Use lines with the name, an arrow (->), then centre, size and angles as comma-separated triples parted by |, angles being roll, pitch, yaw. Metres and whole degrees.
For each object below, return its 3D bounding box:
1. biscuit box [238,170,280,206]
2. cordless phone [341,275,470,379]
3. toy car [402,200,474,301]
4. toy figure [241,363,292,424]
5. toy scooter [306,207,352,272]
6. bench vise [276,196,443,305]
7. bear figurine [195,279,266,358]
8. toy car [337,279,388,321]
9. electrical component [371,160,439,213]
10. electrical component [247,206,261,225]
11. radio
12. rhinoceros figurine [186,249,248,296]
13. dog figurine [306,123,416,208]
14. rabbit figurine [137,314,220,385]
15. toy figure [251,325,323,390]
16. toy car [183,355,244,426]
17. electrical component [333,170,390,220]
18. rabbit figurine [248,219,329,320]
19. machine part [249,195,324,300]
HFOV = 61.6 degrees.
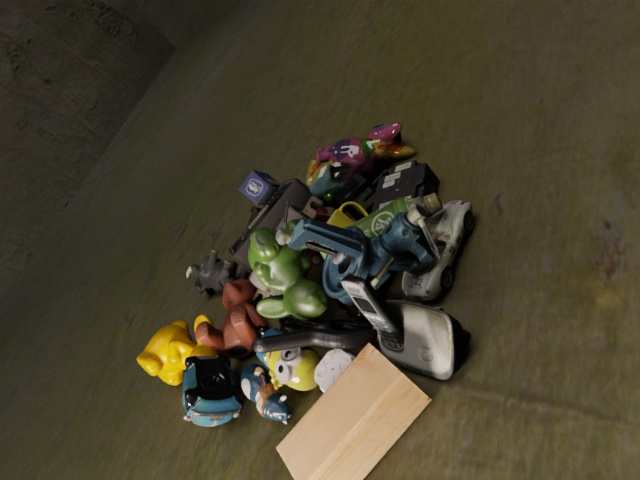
biscuit box -> -0.142, -0.128, 1.324 | 0.063, 0.059, 0.202 | -52, 0, 6
cordless phone -> 0.121, 0.112, 0.781 | 0.147, 0.184, 0.089 | 8, 56, 51
toy car -> 0.201, 0.013, 0.912 | 0.074, 0.056, 0.202 | 0, 55, 47
toy figure -> -0.098, 0.275, 0.955 | 0.058, 0.064, 0.155 | -35, 28, -12
toy scooter -> -0.002, -0.003, 1.132 | 0.135, 0.075, 0.184 | -8, 44, 40
bench vise -> 0.052, 0.012, 0.839 | 0.223, 0.240, 0.129 | -43, 37, 44
bear figurine -> -0.177, 0.141, 1.121 | 0.120, 0.131, 0.196 | -19, 46, 13
toy car -> 0.104, 0.054, 0.975 | 0.089, 0.053, 0.202 | 5, 62, 42
electrical component -> 0.169, -0.093, 1.056 | 0.115, 0.058, 0.134 | -11, 47, 38
electrical component -> -0.148, -0.049, 1.361 | 0.102, 0.045, 0.078 | 39, 114, 59
radio -> -0.114, -0.035, 1.253 | 0.229, 0.073, 0.131 | -51, 16, -9
rhinoceros figurine -> -0.256, 0.087, 1.313 | 0.191, 0.073, 0.112 | 16, 78, 51
dog figurine -> 0.092, -0.172, 1.174 | 0.219, 0.108, 0.191 | -18, 34, 30
rabbit figurine -> -0.270, 0.247, 1.146 | 0.173, 0.121, 0.162 | 15, 56, 37
toy figure -> -0.058, 0.206, 0.965 | 0.180, 0.089, 0.082 | 15, 101, 62
toy car -> -0.213, 0.295, 1.015 | 0.162, 0.109, 0.102 | -126, 47, -54
electrical component -> 0.095, -0.103, 1.128 | 0.119, 0.074, 0.048 | -48, 35, 4
rabbit figurine -> -0.058, 0.075, 0.941 | 0.170, 0.121, 0.159 | 55, 133, 24
machine part -> -0.067, 0.022, 1.054 | 0.243, 0.079, 0.079 | -61, 33, 9
